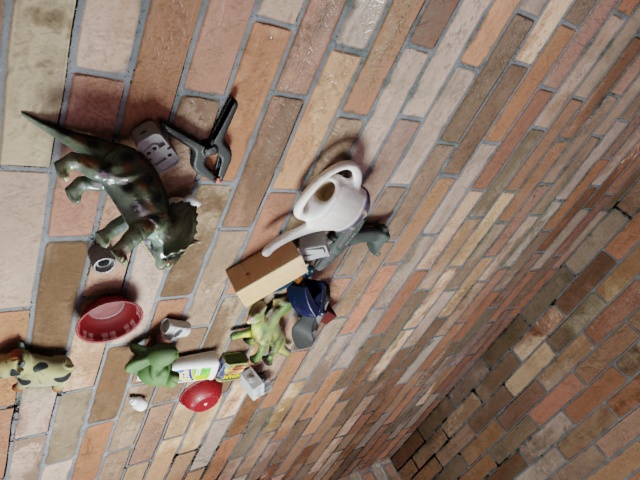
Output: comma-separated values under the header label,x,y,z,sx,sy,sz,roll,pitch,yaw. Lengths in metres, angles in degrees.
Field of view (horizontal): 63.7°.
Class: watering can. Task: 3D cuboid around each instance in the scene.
label,x,y,z,sx,sy,sz,roll,pitch,yaw
watering can,0.004,-0.071,1.406,0.344,0.106,0.223,-49,142,17

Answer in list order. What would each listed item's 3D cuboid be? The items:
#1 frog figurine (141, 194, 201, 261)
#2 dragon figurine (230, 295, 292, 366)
label,x,y,z,sx,sy,sz,roll,pitch,yaw
frog figurine,-0.334,-0.029,1.180,0.161,0.123,0.136,-34,178,-17
dragon figurine,-0.140,0.284,1.705,0.242,0.124,0.406,-50,151,7
